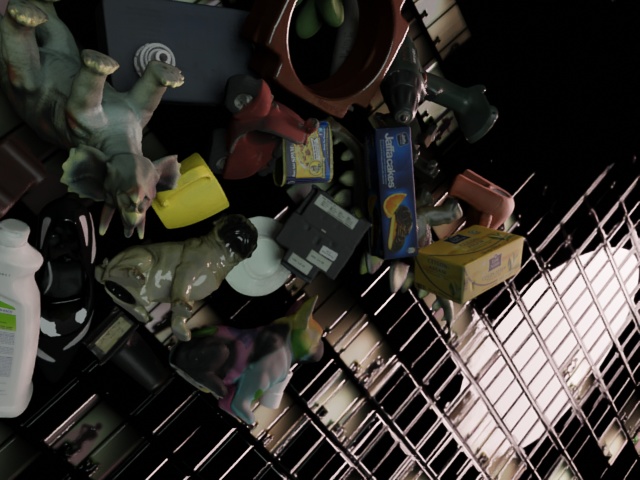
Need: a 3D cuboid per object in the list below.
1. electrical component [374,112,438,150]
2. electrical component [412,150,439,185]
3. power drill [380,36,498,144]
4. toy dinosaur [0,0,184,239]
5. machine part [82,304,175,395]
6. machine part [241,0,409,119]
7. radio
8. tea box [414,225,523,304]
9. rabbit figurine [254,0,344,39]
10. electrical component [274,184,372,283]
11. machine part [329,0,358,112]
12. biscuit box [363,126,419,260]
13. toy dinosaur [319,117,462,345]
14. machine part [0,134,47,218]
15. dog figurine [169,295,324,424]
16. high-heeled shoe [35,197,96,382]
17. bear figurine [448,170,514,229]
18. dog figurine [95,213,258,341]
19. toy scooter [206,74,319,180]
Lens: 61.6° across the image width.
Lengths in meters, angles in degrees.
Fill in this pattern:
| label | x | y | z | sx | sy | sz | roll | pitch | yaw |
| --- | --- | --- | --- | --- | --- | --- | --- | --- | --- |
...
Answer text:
| label | x | y | z | sx | sy | sz | roll | pitch | yaw |
| --- | --- | --- | --- | --- | --- | --- | --- | --- | --- |
| electrical component | 0.149 | -0.189 | 0.922 | 0.045 | 0.102 | 0.078 | -45 | 126 | -21 |
| electrical component | 0.180 | -0.129 | 0.964 | 0.063 | 0.094 | 0.021 | 35 | 79 | 9 |
| power drill | 0.183 | -0.230 | 0.872 | 0.207 | 0.232 | 0.086 | 13 | 135 | -21 |
| toy dinosaur | -0.299 | -0.166 | 0.631 | 0.131 | 0.405 | 0.192 | -27 | 153 | -57 |
| machine part | -0.265 | 0.162 | 0.759 | 0.138 | 0.039 | 0.084 | 52 | 48 | -26 |
| machine part | 0.010 | -0.286 | 0.731 | 0.201 | 0.087 | 0.201 | 18 | 105 | -44 |
| radio | -0.179 | -0.250 | 0.737 | 0.229 | 0.073 | 0.131 | -4 | 100 | -28 |
| tea box | 0.243 | 0.035 | 0.876 | 0.169 | 0.098 | 0.068 | -22 | 118 | -38 |
| rabbit figurine | -0.011 | -0.388 | 0.790 | 0.170 | 0.121 | 0.159 | -27 | 109 | -40 |
| electrical component | -0.002 | -0.003 | 0.829 | 0.115 | 0.058 | 0.134 | 36 | 94 | 3 |
| machine part | 0.063 | -0.329 | 0.860 | 0.079 | 0.079 | 0.243 | 9 | 93 | -31 |
| biscuit box | 0.109 | -0.073 | 0.837 | 0.063 | 0.059 | 0.202 | -7 | 97 | -16 |
| toy dinosaur | 0.139 | -0.017 | 0.939 | 0.198 | 0.105 | 0.471 | -44 | 106 | -9 |
| machine part | -0.385 | -0.037 | 0.590 | 0.179 | 0.179 | 0.056 | -48 | 119 | -15 |
| dog figurine | -0.096 | 0.155 | 0.824 | 0.191 | 0.108 | 0.219 | 43 | 63 | -7 |
| high-heeled shoe | -0.316 | 0.071 | 0.662 | 0.086 | 0.145 | 0.248 | 0 | 96 | -29 |
| bear figurine | 0.279 | -0.018 | 1.024 | 0.120 | 0.132 | 0.195 | -30 | 149 | -58 |
| dog figurine | -0.197 | 0.021 | 0.766 | 0.172 | 0.121 | 0.190 | 32 | 53 | -6 |
| toy scooter | -0.081 | -0.145 | 0.752 | 0.135 | 0.183 | 0.075 | 9 | 55 | -20 |
